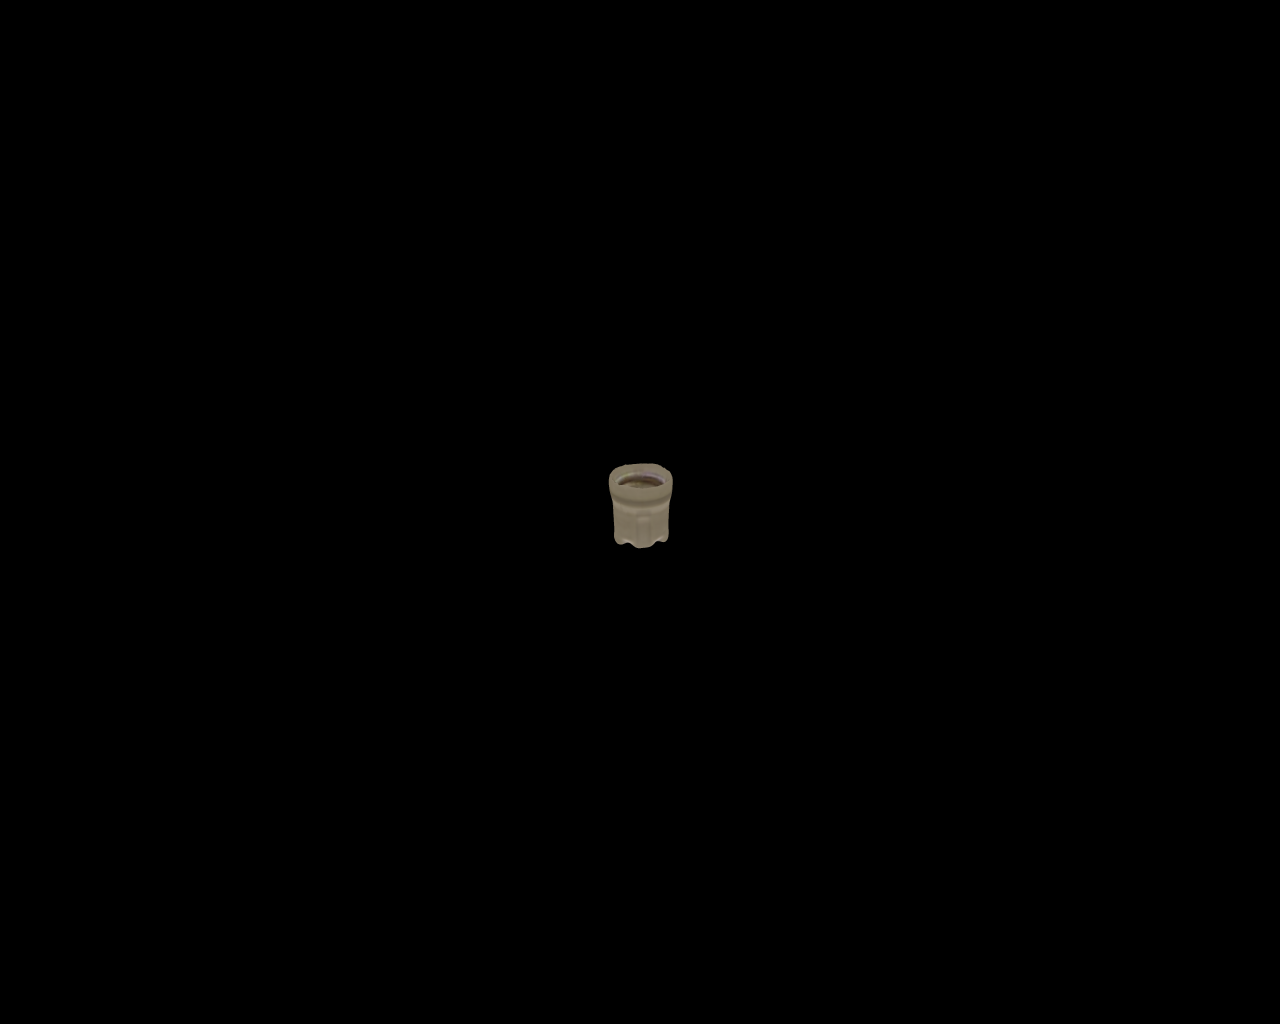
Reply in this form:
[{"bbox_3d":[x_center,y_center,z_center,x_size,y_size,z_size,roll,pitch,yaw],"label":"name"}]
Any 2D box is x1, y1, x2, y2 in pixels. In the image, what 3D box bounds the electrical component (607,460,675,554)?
[{"bbox_3d":[0.001,-0.003,0.650,0.040,0.046,0.040,0,28,0],"label":"electrical component"}]
